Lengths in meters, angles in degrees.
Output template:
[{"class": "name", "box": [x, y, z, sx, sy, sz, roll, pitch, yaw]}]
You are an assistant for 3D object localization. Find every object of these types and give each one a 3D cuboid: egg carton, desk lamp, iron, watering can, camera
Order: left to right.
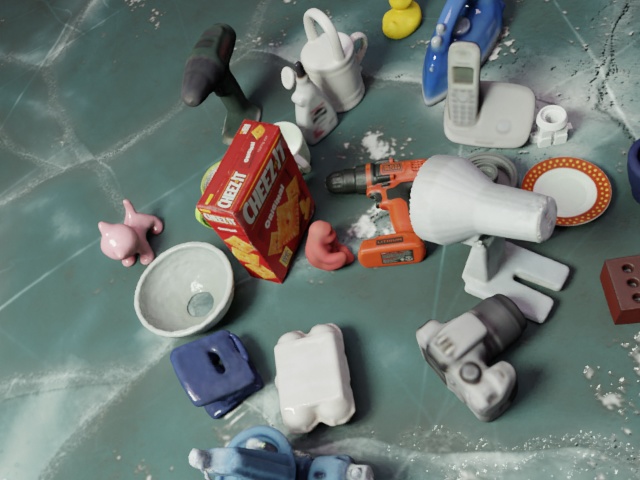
[{"class": "egg carton", "box": [-0.010, 0.195, 0.810, 0.107, 0.069, 0.150, -15, 57, 7]}, {"class": "watering can", "box": [0.012, -0.328, 1.046, 0.100, 0.194, 0.173, 24, 69, 27]}, {"class": "iron", "box": [0.246, -0.383, 1.043, 0.118, 0.142, 0.258, 20, 67, 26]}, {"class": "camera", "box": [0.217, 0.141, 0.759, 0.137, 0.101, 0.142, -37, 57, -7]}, {"class": "desk lamp", "box": [0.234, -0.009, 0.777, 0.202, 0.214, 0.118, 24, 69, 27]}]

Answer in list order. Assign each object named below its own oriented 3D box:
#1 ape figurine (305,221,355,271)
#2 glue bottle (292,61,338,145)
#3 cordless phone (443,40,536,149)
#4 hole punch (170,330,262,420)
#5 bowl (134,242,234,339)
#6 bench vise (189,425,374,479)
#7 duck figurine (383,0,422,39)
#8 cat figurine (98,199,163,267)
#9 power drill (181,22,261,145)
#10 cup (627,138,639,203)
[{"class": "ape figurine", "box": [0.008, 0.003, 0.907, 0.076, 0.092, 0.078, -10, 57, 10]}, {"class": "glue bottle", "box": [-0.018, -0.249, 1.019, 0.037, 0.173, 0.078, 36, 75, 31]}, {"class": "cordless phone", "box": [0.271, -0.236, 0.921, 0.147, 0.185, 0.094, 8, 62, 20]}, {"class": "hole punch", "box": [-0.152, 0.188, 0.842, 0.101, 0.091, 0.108, -35, 57, -6]}, {"class": "bowl", "box": [-0.207, 0.091, 0.926, 0.167, 0.075, 0.167, -7, 58, 12]}, {"class": "bench vise", "box": [-0.050, 0.268, 0.686, 0.207, 0.220, 0.121, -21, 56, 3]}, {"class": "duck figurine", "box": [0.161, -0.467, 1.152, 0.077, 0.086, 0.105, 20, 67, 26]}, {"class": "cat figurine", "box": [-0.338, -0.010, 0.998, 0.067, 0.118, 0.128, -5, 59, 13]}, {"class": "power drill", "box": [-0.181, -0.277, 1.061, 0.075, 0.209, 0.229, -5, 58, 13]}, {"class": "cup", "box": [0.499, -0.095, 0.825, 0.117, 0.095, 0.091, -8, 58, 11]}]
